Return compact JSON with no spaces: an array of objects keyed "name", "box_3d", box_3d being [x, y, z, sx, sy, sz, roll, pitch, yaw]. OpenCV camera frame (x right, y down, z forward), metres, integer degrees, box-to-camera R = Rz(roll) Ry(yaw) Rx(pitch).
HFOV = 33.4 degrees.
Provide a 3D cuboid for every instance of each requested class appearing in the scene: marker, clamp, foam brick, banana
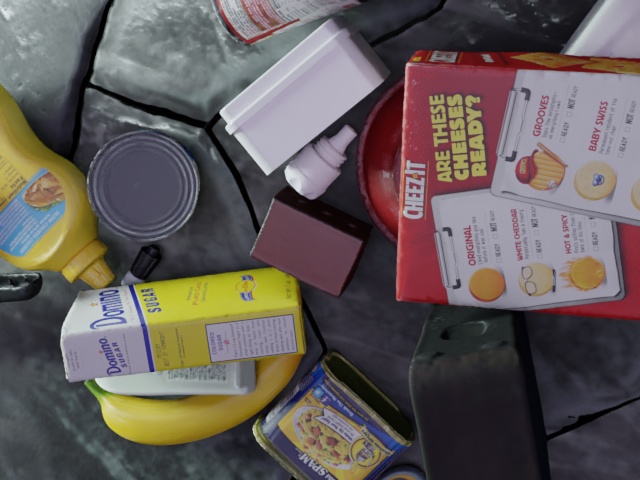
[{"name":"marker","box_3d":[-0.165,0.054,0.878,0.020,0.020,0.121,34,106,2]},{"name":"clamp","box_3d":[-0.295,0.038,0.866,0.120,0.039,0.172,44,129,6]},{"name":"foam brick","box_3d":[-0.005,0.001,0.817,0.078,0.053,0.051,26,105,4]},{"name":"banana","box_3d":[-0.100,0.129,0.872,0.198,0.037,0.069,-13,100,14]}]

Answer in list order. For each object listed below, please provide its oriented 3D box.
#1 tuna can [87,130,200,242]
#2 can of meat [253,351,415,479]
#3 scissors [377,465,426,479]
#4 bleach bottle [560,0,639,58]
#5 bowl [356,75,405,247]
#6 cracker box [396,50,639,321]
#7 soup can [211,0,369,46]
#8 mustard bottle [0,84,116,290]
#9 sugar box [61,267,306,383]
[{"name":"tuna can","box_3d":[-0.136,-0.043,0.834,0.086,0.034,0.086,0,99,-3]},{"name":"can of meat","box_3d":[0.013,0.151,0.845,0.102,0.057,0.084,43,104,-1]},{"name":"scissors","box_3d":[0.029,0.254,0.884,0.202,0.016,0.096,-27,97,14]},{"name":"bleach bottle","box_3d":[0.286,-0.079,0.738,0.251,0.068,0.103,35,108,0]},{"name":"bowl","box_3d":[0.102,-0.051,0.784,0.162,0.055,0.162,3,103,11]},{"name":"cracker box","box_3d":[0.162,-0.037,0.705,0.214,0.072,0.164,4,108,10]},{"name":"soup can","box_3d":[-0.019,-0.185,0.758,0.102,0.068,0.068,-14,100,30]},{"name":"mustard bottle","box_3d":[-0.235,-0.033,0.852,0.096,0.058,0.191,-43,91,17]},{"name":"sugar box","box_3d":[-0.101,0.061,0.809,0.176,0.093,0.048,-5,108,-2]}]
